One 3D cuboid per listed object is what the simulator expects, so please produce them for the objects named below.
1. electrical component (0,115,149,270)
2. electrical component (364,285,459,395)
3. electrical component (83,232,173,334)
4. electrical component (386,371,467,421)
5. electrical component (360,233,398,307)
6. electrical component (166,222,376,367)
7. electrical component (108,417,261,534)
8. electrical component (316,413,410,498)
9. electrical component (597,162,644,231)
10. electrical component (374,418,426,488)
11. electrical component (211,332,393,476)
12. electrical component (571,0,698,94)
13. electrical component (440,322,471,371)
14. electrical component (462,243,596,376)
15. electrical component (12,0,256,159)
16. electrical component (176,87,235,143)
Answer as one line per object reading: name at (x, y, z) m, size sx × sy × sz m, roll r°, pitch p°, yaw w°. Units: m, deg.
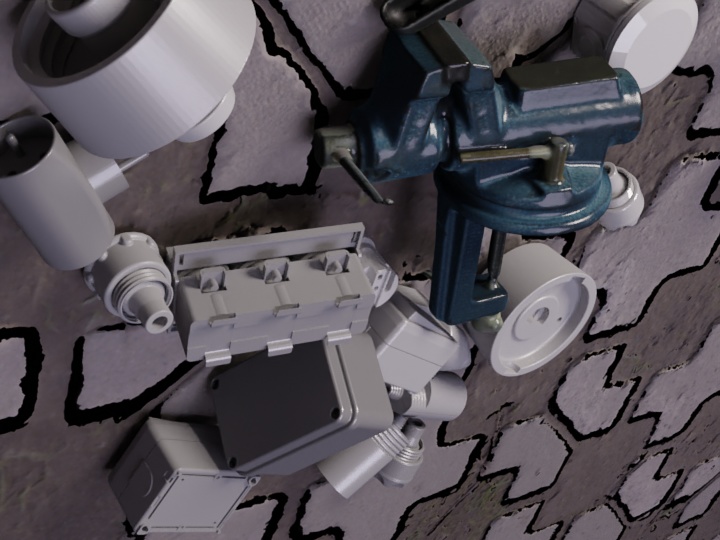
electrical component at (-0.150, -0.049, 0.569) m, size 0.079 × 0.044 × 0.077 m, roll -33°, pitch 143°, yaw -11°
electrical component at (0.028, 0.047, 0.812) m, size 0.061 × 0.061 × 0.096 m, roll -50°, pitch 143°, yaw 11°
electrical component at (-0.131, 0.011, 0.633) m, size 0.048 × 0.062 × 0.048 m, roll -24°, pitch 141°, yaw -21°
electrical component at (0.049, 0.103, 0.902) m, size 0.081 × 0.043 × 0.043 m, roll 13°, pitch 118°, yaw -48°
electrical component at (0.000, 0.000, 0.751) m, size 0.040 × 0.046 × 0.040 m, roll -24°, pitch 141°, yaw -21°
electrical component at (-0.057, 0.015, 0.679) m, size 0.121 × 0.063 × 0.078 m, roll -8°, pitch 142°, yaw -21°
electrical component at (-0.124, 0.148, 0.779) m, size 0.096 × 0.061 × 0.061 m, roll 16°, pitch 116°, yaw -48°
electrical component at (0.006, 0.150, 0.912) m, size 0.081 × 0.043 × 0.043 m, roll -41°, pitch 144°, yaw 0°
electrical component at (0.205, -0.063, 0.872) m, size 0.043 × 0.043 × 0.062 m, roll -40°, pitch 142°, yaw -2°
electrical component at (0.037, 0.158, 0.947) m, size 0.043 × 0.043 × 0.062 m, roll 3°, pitch 124°, yaw -43°
electrical component at (-0.043, 0.092, 0.753) m, size 0.113 × 0.078 × 0.057 m, roll -29°, pitch 154°, yaw 28°
electrical component at (0.190, -0.165, 0.748) m, size 0.080 × 0.051 × 0.080 m, roll -24°, pitch 140°, yaw -22°
electrical component at (0.070, 0.063, 0.884) m, size 0.040 × 0.040 × 0.078 m, roll -46°, pitch 144°, yaw 6°
electrical component at (0.133, 0.027, 0.886) m, size 0.108 × 0.060 × 0.108 m, roll -24°, pitch 140°, yaw -22°
electrical component at (-0.109, -0.112, 0.493) m, size 0.108 × 0.108 × 0.060 m, roll -42°, pitch 138°, yaw 1°
electrical component at (-0.098, -0.100, 0.565) m, size 0.066 × 0.048 × 0.055 m, roll -41°, pitch 136°, yaw 0°
